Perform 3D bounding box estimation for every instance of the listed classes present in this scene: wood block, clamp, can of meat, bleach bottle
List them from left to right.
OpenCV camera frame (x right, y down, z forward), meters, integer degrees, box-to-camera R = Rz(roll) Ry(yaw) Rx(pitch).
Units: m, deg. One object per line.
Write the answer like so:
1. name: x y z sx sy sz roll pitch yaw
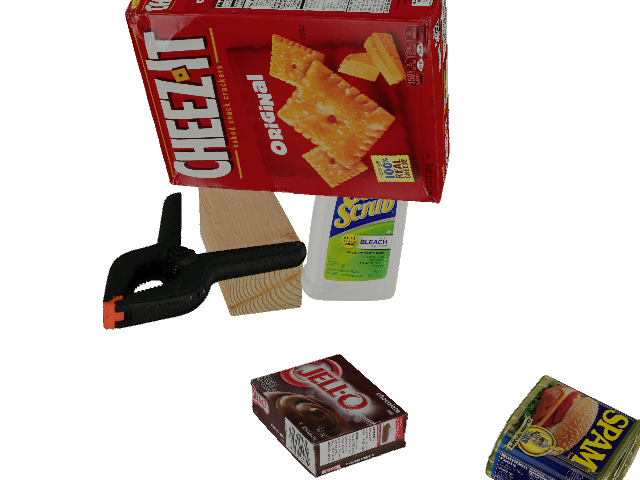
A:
1. clamp: -0.137 0.019 1.000 0.165 0.036 0.209 25 37 30
2. wood block: -0.091 0.000 1.338 0.090 0.090 0.206 -7 29 -14
3. bleach bottle: 0.038 -0.064 1.064 0.102 0.251 0.068 1 25 -7
4. can of meat: 0.184 0.156 0.799 0.084 0.057 0.101 26 41 26

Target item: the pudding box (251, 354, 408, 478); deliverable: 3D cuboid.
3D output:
1. pudding box: 0.006 0.144 0.893 0.089 0.039 0.114 -14 30 -26

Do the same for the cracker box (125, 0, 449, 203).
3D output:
1. cracker box: -0.017 -0.111 0.769 0.214 0.072 0.164 4 -44 12
